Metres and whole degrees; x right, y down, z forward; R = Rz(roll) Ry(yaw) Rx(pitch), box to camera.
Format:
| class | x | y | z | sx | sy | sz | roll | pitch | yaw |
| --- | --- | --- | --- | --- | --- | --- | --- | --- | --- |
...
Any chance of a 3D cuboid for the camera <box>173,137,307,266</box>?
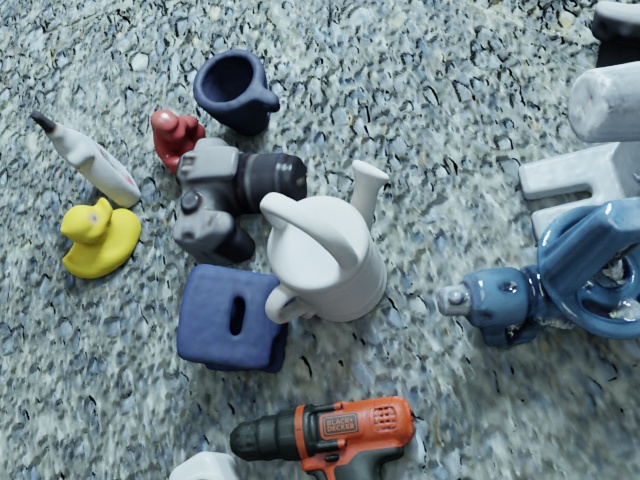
| class | x | y | z | sx | sy | sz | roll | pitch | yaw |
| --- | --- | --- | --- | --- | --- | --- | --- | --- | --- |
| camera | -0.091 | -0.053 | 0.659 | 0.136 | 0.101 | 0.143 | -1 | 67 | 15 |

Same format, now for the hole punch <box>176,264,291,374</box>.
| class | x | y | z | sx | sy | sz | roll | pitch | yaw |
| --- | --- | --- | --- | --- | --- | --- | --- | --- | --- |
| hole punch | -0.088 | 0.082 | 0.607 | 0.101 | 0.091 | 0.108 | -1 | 68 | 16 |

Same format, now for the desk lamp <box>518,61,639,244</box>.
| class | x | y | z | sx | sy | sz | roll | pitch | yaw |
| --- | --- | --- | --- | --- | --- | --- | --- | --- | --- |
| desk lamp | 0.292 | -0.087 | 0.502 | 0.203 | 0.214 | 0.118 | -13 | 65 | 10 |

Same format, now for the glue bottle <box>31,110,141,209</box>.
| class | x | y | z | sx | sy | sz | roll | pitch | yaw |
| --- | --- | --- | --- | --- | --- | --- | --- | --- | --- |
| glue bottle | -0.286 | -0.103 | 0.695 | 0.037 | 0.173 | 0.078 | -41 | 63 | -4 |

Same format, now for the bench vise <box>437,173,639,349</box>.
| class | x | y | z | sx | sy | sz | roll | pitch | yaw |
| --- | --- | --- | --- | --- | --- | --- | --- | --- | --- |
| bench vise | 0.207 | 0.036 | 0.470 | 0.207 | 0.220 | 0.121 | -28 | 63 | 3 |

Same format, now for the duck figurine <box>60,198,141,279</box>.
| class | x | y | z | sx | sy | sz | roll | pitch | yaw |
| --- | --- | --- | --- | --- | --- | --- | --- | --- | --- |
| duck figurine | -0.282 | -0.007 | 0.702 | 0.077 | 0.086 | 0.104 | 39 | 82 | 26 |

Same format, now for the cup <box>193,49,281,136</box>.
| class | x | y | z | sx | sy | sz | roll | pitch | yaw |
| --- | --- | --- | --- | --- | --- | --- | --- | --- | --- |
| cup | -0.087 | -0.169 | 0.710 | 0.117 | 0.095 | 0.092 | 26 | 77 | 24 |

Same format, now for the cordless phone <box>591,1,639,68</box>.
| class | x | y | z | sx | sy | sz | roll | pitch | yaw |
| --- | --- | --- | --- | --- | --- | --- | --- | --- | --- |
| cordless phone | 0.356 | -0.244 | 0.566 | 0.147 | 0.185 | 0.094 | 17 | 73 | 22 |

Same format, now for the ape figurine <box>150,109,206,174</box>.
| class | x | y | z | sx | sy | sz | roll | pitch | yaw |
| --- | --- | --- | --- | --- | --- | --- | --- | --- | --- |
| ape figurine | -0.182 | -0.129 | 0.722 | 0.076 | 0.092 | 0.078 | 24 | 76 | 23 |

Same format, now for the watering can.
| class | x | y | z | sx | sy | sz | roll | pitch | yaw |
| --- | --- | --- | --- | --- | --- | --- | --- | --- | --- |
| watering can | 0.003 | 0.001 | 0.557 | 0.100 | 0.194 | 0.173 | 10 | 71 | 20 |
